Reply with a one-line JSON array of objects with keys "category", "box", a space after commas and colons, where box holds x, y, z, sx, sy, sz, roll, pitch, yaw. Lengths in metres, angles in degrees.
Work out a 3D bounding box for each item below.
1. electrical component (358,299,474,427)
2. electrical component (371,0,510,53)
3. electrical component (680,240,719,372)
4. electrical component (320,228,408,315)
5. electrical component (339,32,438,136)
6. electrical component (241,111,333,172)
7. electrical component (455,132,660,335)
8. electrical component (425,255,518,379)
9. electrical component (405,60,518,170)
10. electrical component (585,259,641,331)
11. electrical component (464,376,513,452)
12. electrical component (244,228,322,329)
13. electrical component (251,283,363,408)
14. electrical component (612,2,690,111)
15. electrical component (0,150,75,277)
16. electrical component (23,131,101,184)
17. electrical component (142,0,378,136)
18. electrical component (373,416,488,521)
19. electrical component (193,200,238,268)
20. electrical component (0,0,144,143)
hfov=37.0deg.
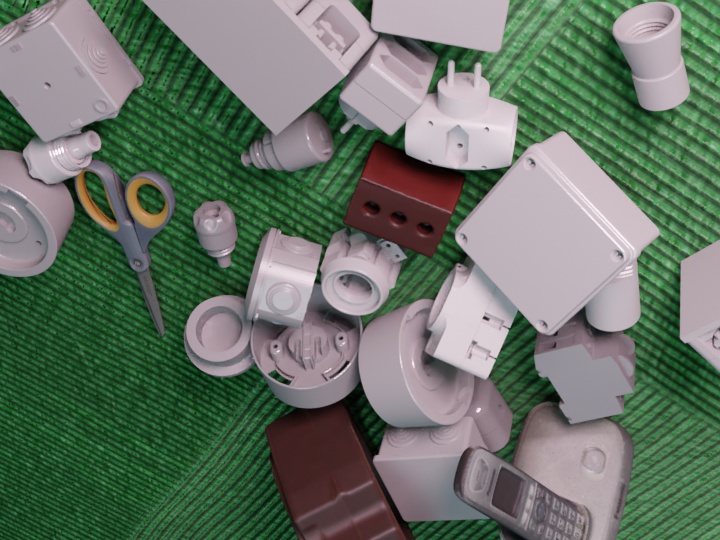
[{"category": "electrical component", "box": [0.043, 0.084, 0.925, 0.060, 0.108, 0.108, -17, 124, 36]}, {"category": "electrical component", "box": [0.058, -0.198, 0.703, 0.100, 0.048, 0.099, 12, 133, 7]}, {"category": "electrical component", "box": [0.314, 0.006, 0.780, 0.062, 0.089, 0.150, 40, 130, -19]}, {"category": "electrical component", "box": [0.000, 0.000, 0.893, 0.078, 0.057, 0.058, -22, 121, 32]}, {"category": "electrical component", "box": [0.010, -0.127, 0.770, 0.047, 0.065, 0.077, 35, 131, -15]}, {"category": "electrical component", "box": [-0.057, -0.096, 0.836, 0.078, 0.040, 0.040, -14, 125, 27]}, {"category": "electrical component", "box": [0.144, -0.026, 0.800, 0.108, 0.056, 0.108, 48, 132, 10]}, {"category": "electrical component", "box": [0.091, 0.035, 0.872, 0.056, 0.050, 0.089, 24, 89, -5]}, {"category": "electrical component", "box": [0.074, -0.115, 0.776, 0.077, 0.043, 0.079, 8, 132, 11]}, {"category": "electrical component", "box": [0.197, 0.004, 0.846, 0.043, 0.043, 0.081, -1, 130, 18]}, {"category": "electrical component", "box": [0.084, 0.134, 0.991, 0.095, 0.053, 0.059, -16, 124, 29]}, {"category": "electrical component", "box": [-0.065, 0.008, 0.906, 0.051, 0.080, 0.080, 15, 134, -4]}, {"category": "electrical component", "box": [-0.044, 0.069, 0.945, 0.099, 0.099, 0.064, 3, 138, 15]}, {"category": "electrical component", "box": [0.198, -0.139, 0.719, 0.044, 0.044, 0.065, -8, 133, 23]}, {"category": "electrical component", "box": [-0.302, -0.054, 0.935, 0.108, 0.060, 0.108, 9, 133, 10]}, {"category": "electrical component", "box": [-0.243, -0.098, 0.890, 0.062, 0.043, 0.043, -16, 124, 27]}, {"category": "electrical component", "box": [-0.072, -0.181, 0.732, 0.150, 0.061, 0.089, 45, 139, -12]}, {"category": "electrical component", "box": [0.070, 0.177, 0.960, 0.100, 0.048, 0.099, -8, 128, 24]}, {"category": "electrical component", "box": [-0.121, -0.028, 0.922, 0.035, 0.035, 0.061, 5, 134, 13]}, {"category": "electrical component", "box": [-0.232, -0.154, 0.832, 0.100, 0.048, 0.099, -17, 124, 29]}]
